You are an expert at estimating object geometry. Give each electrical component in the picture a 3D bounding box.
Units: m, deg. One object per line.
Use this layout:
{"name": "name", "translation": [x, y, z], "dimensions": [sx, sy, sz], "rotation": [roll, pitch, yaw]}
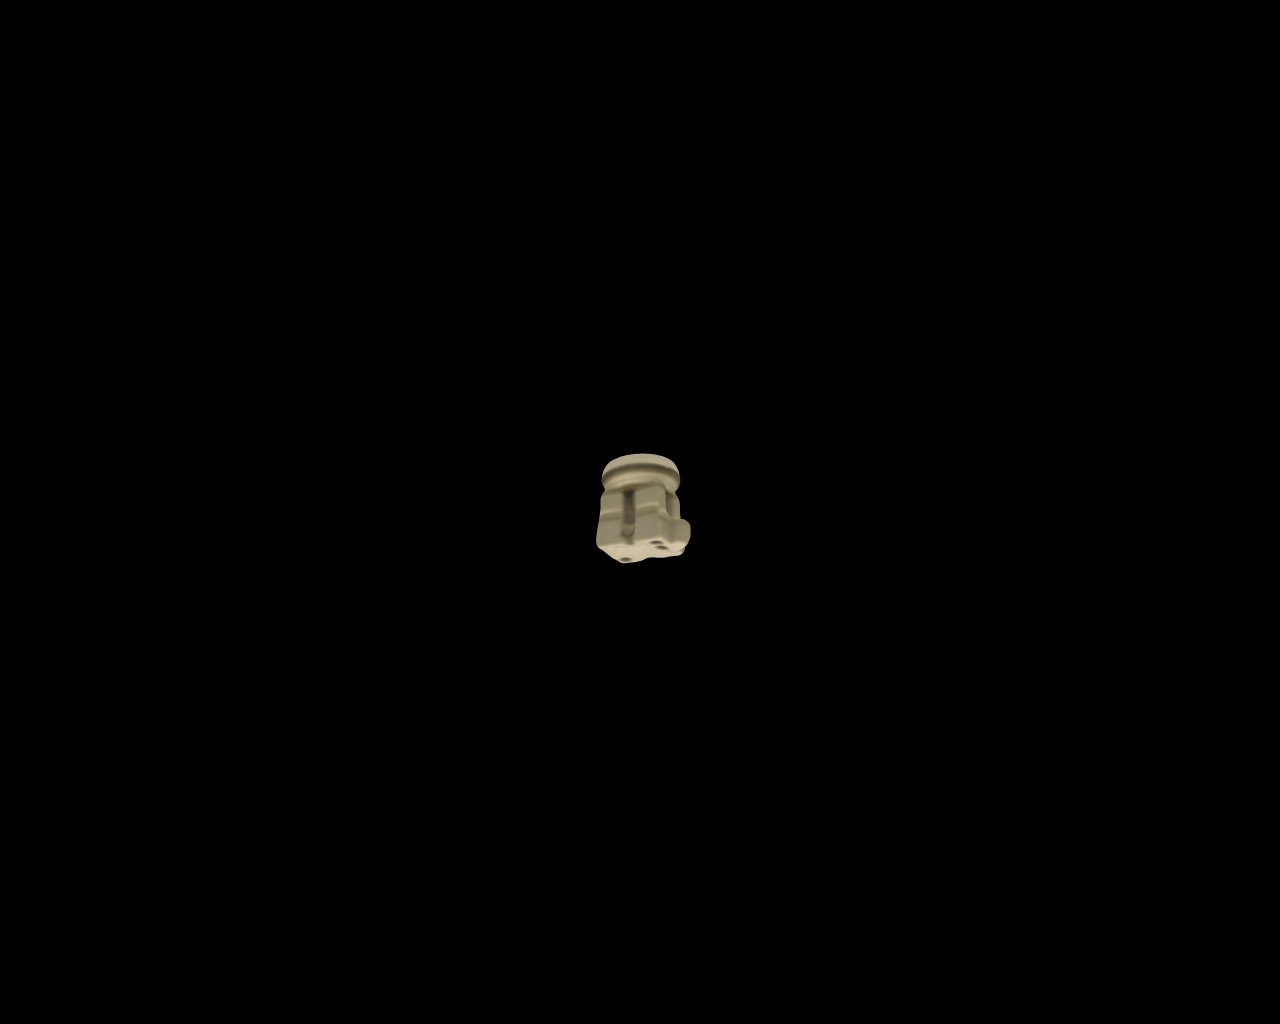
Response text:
{"name": "electrical component", "translation": [0.001, -0.003, 0.650], "dimensions": [0.066, 0.055, 0.048], "rotation": [-9, -24, 22]}
